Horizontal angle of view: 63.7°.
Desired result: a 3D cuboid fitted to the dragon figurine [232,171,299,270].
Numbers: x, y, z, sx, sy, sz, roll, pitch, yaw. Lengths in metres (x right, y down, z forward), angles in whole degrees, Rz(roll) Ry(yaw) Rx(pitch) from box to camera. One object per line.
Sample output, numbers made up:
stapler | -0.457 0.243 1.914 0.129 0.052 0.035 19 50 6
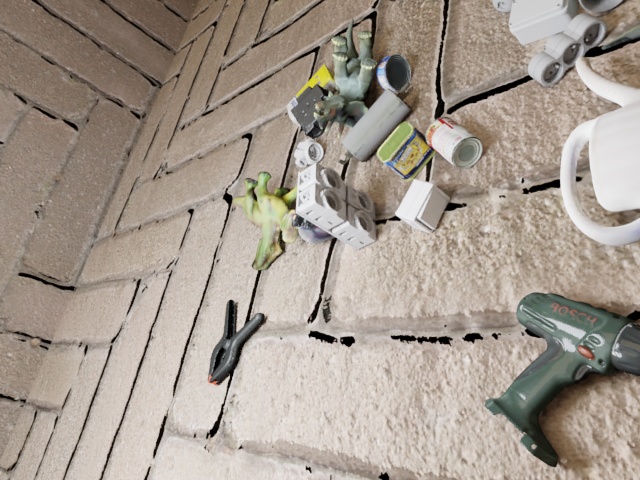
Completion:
dragon figurine | -0.156 -0.040 1.371 0.407 0.121 0.246 -16 60 56

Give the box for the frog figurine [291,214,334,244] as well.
frog figurine | 0.004 -0.061 1.209 0.160 0.123 0.137 -55 -10 -85

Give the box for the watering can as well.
watering can | 0.453 -0.156 0.721 0.223 0.103 0.354 -11 57 44
